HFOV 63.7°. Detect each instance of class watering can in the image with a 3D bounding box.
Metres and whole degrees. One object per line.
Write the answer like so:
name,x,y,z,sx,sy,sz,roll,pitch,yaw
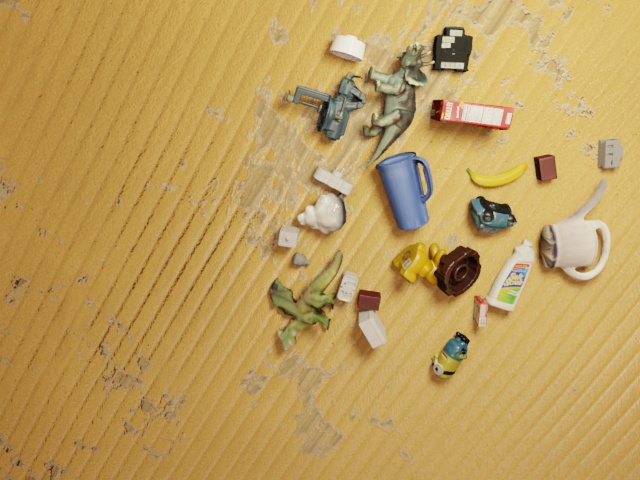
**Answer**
watering can,0.844,-0.027,1.705,0.224,0.105,0.343,-5,105,4

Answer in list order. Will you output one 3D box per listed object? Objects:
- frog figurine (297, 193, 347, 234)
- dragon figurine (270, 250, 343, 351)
frog figurine,0.005,-0.086,1.716,0.160,0.125,0.134,-8,125,-8
dragon figurine,-0.063,0.203,1.803,0.243,0.123,0.406,12,104,7
